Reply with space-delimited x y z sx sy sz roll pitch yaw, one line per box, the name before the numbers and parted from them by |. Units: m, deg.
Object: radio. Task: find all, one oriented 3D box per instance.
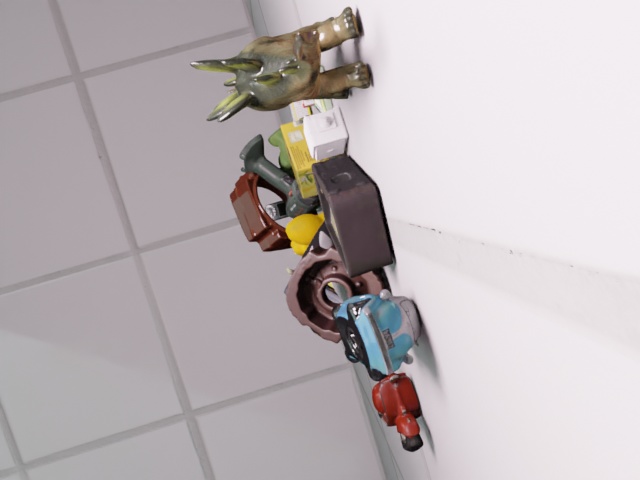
radio | 0.044 -0.048 0.857 0.230 0.073 0.131 -115 8 -66

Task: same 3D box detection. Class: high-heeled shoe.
high-heeled shoe | 0.005 -0.019 1.077 0.249 0.145 0.086 -113 7 -49

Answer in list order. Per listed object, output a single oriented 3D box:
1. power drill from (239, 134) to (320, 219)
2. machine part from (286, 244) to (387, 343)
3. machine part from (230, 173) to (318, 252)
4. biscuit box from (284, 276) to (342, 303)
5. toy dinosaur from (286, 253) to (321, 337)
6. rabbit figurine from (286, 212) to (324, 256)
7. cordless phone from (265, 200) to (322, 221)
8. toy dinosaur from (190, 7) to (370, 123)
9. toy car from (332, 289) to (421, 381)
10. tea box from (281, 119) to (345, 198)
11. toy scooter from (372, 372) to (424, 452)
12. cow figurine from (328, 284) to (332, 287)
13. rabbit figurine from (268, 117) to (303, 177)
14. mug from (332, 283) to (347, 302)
power drill | -0.078 -0.143 1.196 0.207 0.086 0.232 34 161 5
machine part | 0.030 0.091 0.946 0.056 0.179 0.179 -43 -61 -68
machine part | -0.108 -0.079 1.338 0.087 0.201 0.201 -38 71 39
biscuit box | 0.013 0.136 1.209 0.203 0.062 0.059 26 180 36
toy dinosaur | 0.026 0.190 1.422 0.131 0.192 0.404 -107 3 -51
rabbit figurine | -0.002 -0.004 1.199 0.173 0.162 0.122 39 -153 -52
cordless phone | -0.070 -0.134 1.472 0.089 0.184 0.146 -89 -18 -85
toy dinosaur | -0.061 -0.218 0.702 0.472 0.199 0.105 -127 24 -77
toy car | 0.086 0.122 0.744 0.161 0.103 0.109 159 93 -77
tea box | -0.010 -0.163 1.023 0.170 0.098 0.068 -107 2 -46
toy scooter | 0.139 0.290 0.998 0.184 0.075 0.135 -132 25 -76
cow figurine | 0.058 0.051 1.153 0.068 0.098 0.167 26 161 14
rabbit figurine | -0.042 -0.198 1.291 0.159 0.121 0.170 52 162 -1
mug | 0.081 0.098 1.048 0.109 0.081 0.107 85 159 -49
